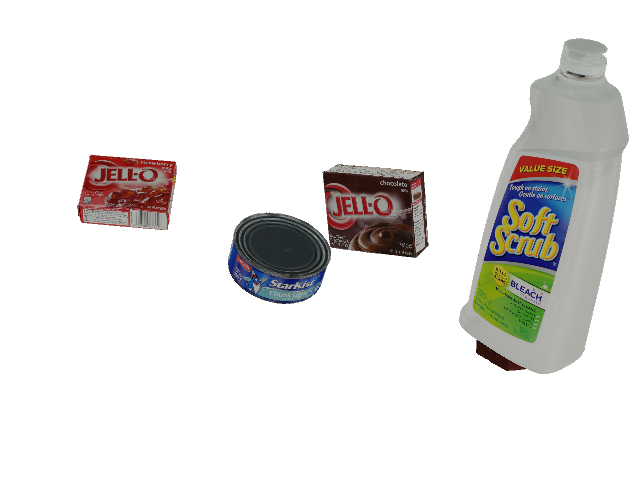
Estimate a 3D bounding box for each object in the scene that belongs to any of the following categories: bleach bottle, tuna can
[{"bbox_3d":[0.167,-0.028,0.789,0.067,0.251,0.103,-22,39,-35],"label":"bleach bottle"},{"bbox_3d":[-0.036,0.015,0.922,0.086,0.034,0.086,11,37,-9],"label":"tuna can"}]

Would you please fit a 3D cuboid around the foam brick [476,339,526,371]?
[{"bbox_3d":[0.182,0.076,0.999,0.051,0.078,0.053,-7,18,-27],"label":"foam brick"}]

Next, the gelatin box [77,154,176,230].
[{"bbox_3d":[-0.192,-0.049,1.067,0.089,0.073,0.030,5,-43,-3],"label":"gelatin box"}]

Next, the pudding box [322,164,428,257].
[{"bbox_3d":[0.060,-0.034,1.170,0.114,0.090,0.039,6,24,30],"label":"pudding box"}]
